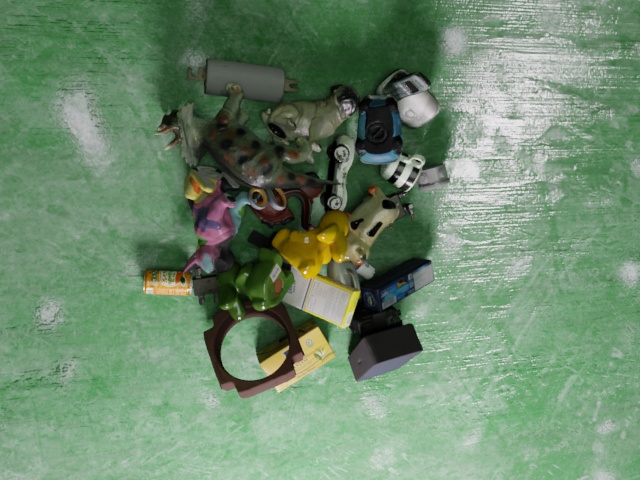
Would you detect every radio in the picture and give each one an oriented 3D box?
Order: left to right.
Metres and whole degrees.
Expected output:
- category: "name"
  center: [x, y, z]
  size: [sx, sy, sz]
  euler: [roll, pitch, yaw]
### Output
- category: "radio"
  center: [0.154, 0.275, 1.303]
  size: [0.131, 0.229, 0.073]
  euler: [-14, 70, -14]

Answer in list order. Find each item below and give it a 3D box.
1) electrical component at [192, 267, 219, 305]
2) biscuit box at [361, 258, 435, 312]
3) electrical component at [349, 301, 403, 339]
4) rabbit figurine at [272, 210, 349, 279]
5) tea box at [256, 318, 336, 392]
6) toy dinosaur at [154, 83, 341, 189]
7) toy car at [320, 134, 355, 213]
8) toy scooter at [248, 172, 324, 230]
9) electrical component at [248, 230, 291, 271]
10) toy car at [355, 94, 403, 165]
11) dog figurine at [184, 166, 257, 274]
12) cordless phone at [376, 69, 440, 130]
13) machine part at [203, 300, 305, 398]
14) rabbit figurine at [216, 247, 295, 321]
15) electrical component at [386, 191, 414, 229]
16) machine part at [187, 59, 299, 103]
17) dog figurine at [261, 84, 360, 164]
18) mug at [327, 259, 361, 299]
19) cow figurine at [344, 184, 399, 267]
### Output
- category: "electrical component"
  center: [-0.267, 0.106, 1.264]
  size: [0.063, 0.021, 0.094]
  euler: [-9, 102, -13]
- category: "biscuit box"
  center: [0.193, 0.107, 1.324]
  size: [0.203, 0.063, 0.059]
  euler: [-23, 108, -34]
- category: "electrical component"
  center: [0.126, 0.186, 1.323]
  size: [0.115, 0.134, 0.058]
  euler: [-13, 104, -14]
- category: "rabbit figurine"
  center: [-0.002, -0.004, 1.194]
  size: [0.173, 0.162, 0.121]
  euler: [-42, 106, -12]
- category: "tea box"
  center: [-0.060, 0.283, 1.330]
  size: [0.170, 0.068, 0.098]
  euler: [-33, 108, -5]
- category: "toy dinosaur"
  center: [-0.155, -0.180, 1.129]
  size: [0.405, 0.131, 0.192]
  euler: [34, 69, -2]
- category: "toy car"
  center: [0.042, -0.147, 1.265]
  size: [0.056, 0.073, 0.201]
  euler: [5, 100, -14]
- category: "toy scooter"
  center: [-0.071, -0.074, 1.253]
  size: [0.184, 0.075, 0.135]
  euler: [-17, 105, -16]
- category: "electrical component"
  center: [-0.109, 0.017, 1.270]
  size: [0.119, 0.048, 0.075]
  euler: [35, 81, -19]
- category: "toy car"
  center: [0.137, -0.253, 1.253]
  size: [0.109, 0.103, 0.161]
  euler: [-3, 92, 7]
- category: "dog figurine"
  center: [-0.251, -0.032, 1.197]
  size: [0.192, 0.108, 0.219]
  euler: [37, 112, 16]
- category: "cordless phone"
  center: [0.223, -0.327, 1.219]
  size: [0.146, 0.184, 0.088]
  euler: [40, 85, -18]
- category: "machine part"
  center: [-0.152, 0.246, 1.240]
  size: [0.201, 0.087, 0.201]
  euler: [-21, 67, -9]
- category: "rabbit figurine"
  center: [-0.166, 0.103, 1.223]
  size: [0.121, 0.170, 0.159]
  euler: [53, 51, -49]
- category: "electrical component"
  center: [0.187, -0.073, 1.333]
  size: [0.102, 0.045, 0.078]
  euler: [-21, 107, -9]
- category: "machine part"
  center: [-0.165, -0.345, 1.170]
  size: [0.243, 0.079, 0.079]
  euler: [3, 100, -16]
- category: "dog figurine"
  center: [-0.017, -0.296, 1.221]
  size: [0.172, 0.121, 0.190]
  euler: [36, 72, -14]
- category: "mug"
  center: [0.058, 0.094, 1.305]
  size: [0.081, 0.110, 0.107]
  euler: [-12, 94, -21]
- category: "cow figurine"
  center: [0.106, -0.022, 1.271]
  size: [0.195, 0.085, 0.127]
  euler: [-45, 74, -3]
